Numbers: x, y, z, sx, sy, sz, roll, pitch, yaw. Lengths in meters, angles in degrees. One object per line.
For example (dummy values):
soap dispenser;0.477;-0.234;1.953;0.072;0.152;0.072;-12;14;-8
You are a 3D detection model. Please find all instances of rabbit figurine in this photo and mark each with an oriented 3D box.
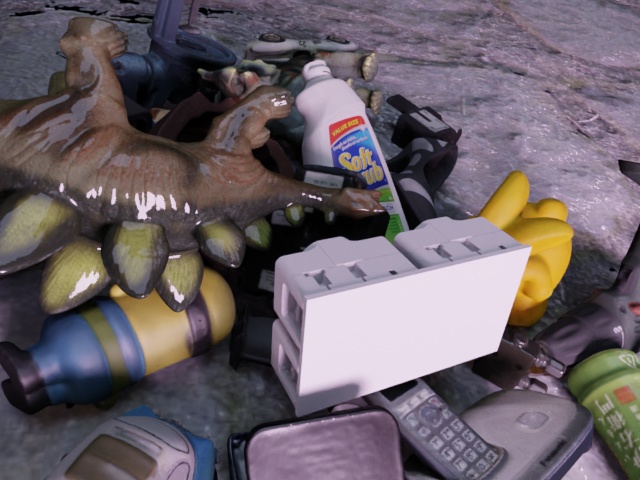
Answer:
rabbit figurine;0.175;0.020;0.533;0.173;0.162;0.122;-11;58;-33

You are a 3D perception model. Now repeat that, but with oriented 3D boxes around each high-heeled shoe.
high-heeled shoe;0.143;-0.062;0.655;0.145;0.086;0.249;-9;32;-8

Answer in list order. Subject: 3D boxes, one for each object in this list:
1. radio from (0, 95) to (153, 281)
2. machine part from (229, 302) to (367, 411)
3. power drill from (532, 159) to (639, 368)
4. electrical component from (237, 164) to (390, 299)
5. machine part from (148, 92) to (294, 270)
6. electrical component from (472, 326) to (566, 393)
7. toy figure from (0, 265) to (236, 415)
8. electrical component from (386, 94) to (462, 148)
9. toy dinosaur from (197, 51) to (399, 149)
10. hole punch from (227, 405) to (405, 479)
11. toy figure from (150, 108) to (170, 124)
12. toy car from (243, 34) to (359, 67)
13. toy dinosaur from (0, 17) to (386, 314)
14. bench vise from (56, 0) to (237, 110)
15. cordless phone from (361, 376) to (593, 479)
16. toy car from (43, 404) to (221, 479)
radio;-0.268;-0.049;0.495;0.073;0.131;0.229;35;45;20
machine part;-0.013;0.102;0.479;0.139;0.039;0.084;17;47;-1
power drill;0.316;0.027;0.540;0.232;0.207;0.086;1;13;-32
electrical component;-0.001;-0.001;0.495;0.115;0.058;0.134;14;83;19
machine part;-0.104;-0.056;0.543;0.179;0.056;0.179;20;62;-43
electrical component;0.176;0.110;0.506;0.094;0.063;0.021;29;43;17
toy figure;-0.152;0.077;0.432;0.089;0.082;0.180;45;45;18
electrical component;0.146;-0.170;0.815;0.119;0.047;0.075;40;46;25
toy dinosaur;-0.024;-0.210;0.763;0.192;0.131;0.405;17;31;15
hole punch;-0.004;0.179;0.375;0.142;0.092;0.116;-1;75;-22
toy figure;-0.210;-0.128;0.658;0.154;0.058;0.064;-22;93;-36
toy car;-0.026;-0.289;0.872;0.202;0.073;0.056;-8;43;-24
toy dinosaur;-0.174;-0.053;0.386;0.471;0.105;0.198;10;63;-13
bench vise;-0.192;-0.262;0.686;0.223;0.240;0.129;-2;37;-42
cordless phone;0.107;0.135;0.441;0.146;0.088;0.184;-23;53;-35
toy car;-0.125;0.166;0.327;0.109;0.102;0.162;26;44;10
